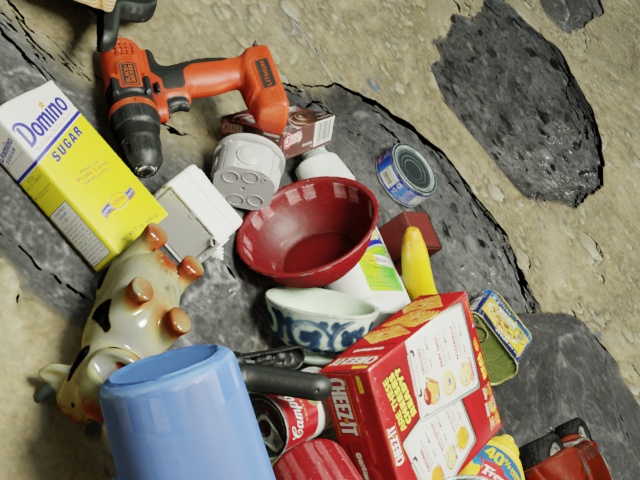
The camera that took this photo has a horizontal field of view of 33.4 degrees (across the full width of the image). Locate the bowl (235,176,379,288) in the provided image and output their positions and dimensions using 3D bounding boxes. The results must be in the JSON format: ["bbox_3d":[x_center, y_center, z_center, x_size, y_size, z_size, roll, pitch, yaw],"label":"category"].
[{"bbox_3d":[-0.008,0.001,1.165,0.162,0.162,0.055,-78,154,-46],"label":"bowl"}]

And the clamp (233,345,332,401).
[{"bbox_3d":[-0.079,0.122,1.007,0.171,0.120,0.039,5,93,-6],"label":"clamp"}]

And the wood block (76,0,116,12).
[{"bbox_3d":[-0.241,-0.339,1.148,0.090,0.091,0.206,18,32,-15],"label":"wood block"}]

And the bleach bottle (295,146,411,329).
[{"bbox_3d":[0.023,-0.012,1.256,0.102,0.068,0.251,7,55,-49],"label":"bleach bottle"}]

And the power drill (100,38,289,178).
[{"bbox_3d":[-0.132,-0.145,1.130,0.187,0.057,0.184,-5,55,-19],"label":"power drill"}]

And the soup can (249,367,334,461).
[{"bbox_3d":[-0.029,0.169,1.046,0.102,0.069,0.068,-16,74,-53],"label":"soup can"}]

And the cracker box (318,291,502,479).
[{"bbox_3d":[0.098,0.166,1.101,0.213,0.072,0.164,-29,107,-51],"label":"cracker box"}]

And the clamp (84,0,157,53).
[{"bbox_3d":[-0.250,-0.271,1.167,0.164,0.036,0.209,32,28,5],"label":"clamp"}]

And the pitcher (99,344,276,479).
[{"bbox_3d":[-0.099,0.213,0.823,0.149,0.145,0.243,-24,102,-54],"label":"pitcher"}]

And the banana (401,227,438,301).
[{"bbox_3d":[0.127,0.058,1.283,0.197,0.037,0.069,55,37,-55],"label":"banana"}]

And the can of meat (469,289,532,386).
[{"bbox_3d":[0.220,0.122,1.369,0.102,0.058,0.083,52,34,-2],"label":"can of meat"}]

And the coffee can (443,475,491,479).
[{"bbox_3d":[0.141,0.314,1.028,0.102,0.140,0.103,5,29,-3],"label":"coffee can"}]

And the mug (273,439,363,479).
[{"bbox_3d":[-0.008,0.245,0.989,0.082,0.117,0.093,53,-15,47],"label":"mug"}]

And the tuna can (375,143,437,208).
[{"bbox_3d":[0.117,-0.088,1.444,0.086,0.034,0.086,28,43,-30],"label":"tuna can"}]

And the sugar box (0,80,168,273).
[{"bbox_3d":[-0.236,-0.063,1.024,0.176,0.048,0.093,51,36,-6],"label":"sugar box"}]

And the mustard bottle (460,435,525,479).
[{"bbox_3d":[0.184,0.280,1.199,0.096,0.058,0.191,46,36,-1],"label":"mustard bottle"}]

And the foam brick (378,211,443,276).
[{"bbox_3d":[0.100,0.006,1.312,0.052,0.078,0.051,1,60,-49],"label":"foam brick"}]

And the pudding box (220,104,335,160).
[{"bbox_3d":[-0.049,-0.130,1.250,0.090,0.039,0.113,18,23,27],"label":"pudding box"}]
